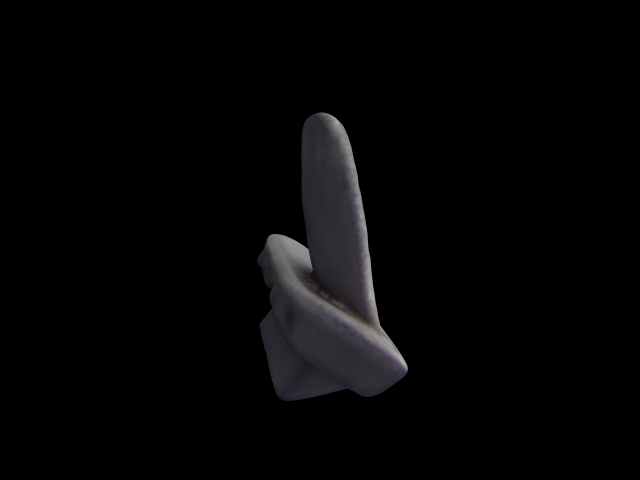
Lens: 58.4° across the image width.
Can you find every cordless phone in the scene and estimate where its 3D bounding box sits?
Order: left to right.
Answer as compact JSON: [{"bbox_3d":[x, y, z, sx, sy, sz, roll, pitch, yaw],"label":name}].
[{"bbox_3d":[0.004,0.001,0.400,0.094,0.185,0.147,-6,19,-16],"label":"cordless phone"}]
